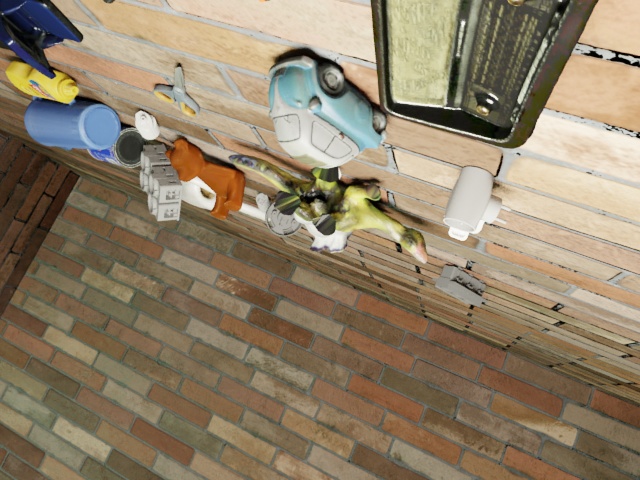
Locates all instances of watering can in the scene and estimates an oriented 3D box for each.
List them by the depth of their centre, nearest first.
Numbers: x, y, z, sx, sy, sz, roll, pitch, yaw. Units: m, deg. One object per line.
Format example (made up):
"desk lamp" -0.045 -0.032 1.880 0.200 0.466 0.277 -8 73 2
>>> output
"watering can" -0.302 -0.131 1.454 0.226 0.104 0.344 19 174 36

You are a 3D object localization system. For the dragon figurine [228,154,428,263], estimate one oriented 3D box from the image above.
"dragon figurine" 0.030 -0.068 1.011 0.414 0.122 0.241 29 -178 27

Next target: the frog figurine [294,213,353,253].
"frog figurine" 0.004 -0.058 1.151 0.138 0.123 0.157 28 149 60
